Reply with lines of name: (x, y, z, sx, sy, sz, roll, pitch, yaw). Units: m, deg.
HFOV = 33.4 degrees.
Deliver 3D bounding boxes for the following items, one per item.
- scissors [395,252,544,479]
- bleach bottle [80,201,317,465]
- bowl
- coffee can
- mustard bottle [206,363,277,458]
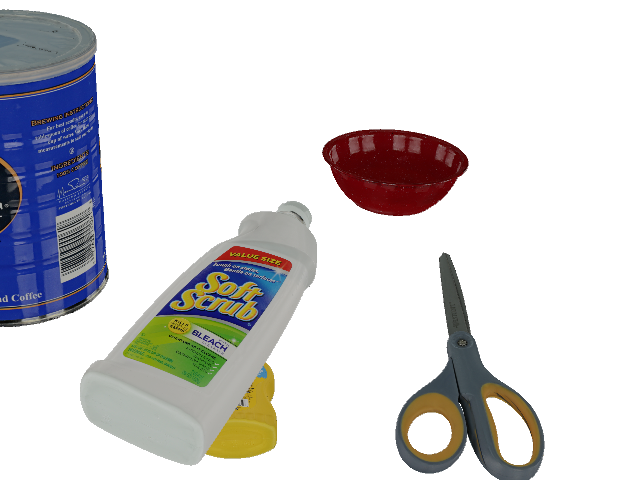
scissors: (0.075, 0.079, 0.686, 0.096, 0.016, 0.202, -11, 40, -12)
bleach bottle: (-0.076, 0.050, 0.821, 0.102, 0.068, 0.250, 22, 45, 10)
bowl: (0.081, -0.071, 1.187, 0.162, 0.055, 0.162, 3, 26, -2)
coffee can: (-0.167, -0.040, 0.567, 0.103, 0.140, 0.103, 2, 28, -1)
mustard bottle: (-0.103, 0.181, 1.279, 0.096, 0.058, 0.191, -3, 28, -3)
